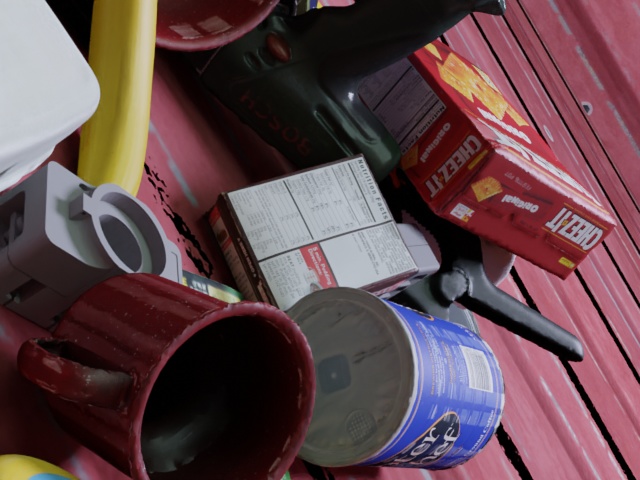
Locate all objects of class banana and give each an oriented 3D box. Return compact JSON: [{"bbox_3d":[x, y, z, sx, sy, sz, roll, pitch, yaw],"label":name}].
[{"bbox_3d":[-0.109,-0.090,0.584,0.037,0.070,0.198,6,74,-16],"label":"banana"}]

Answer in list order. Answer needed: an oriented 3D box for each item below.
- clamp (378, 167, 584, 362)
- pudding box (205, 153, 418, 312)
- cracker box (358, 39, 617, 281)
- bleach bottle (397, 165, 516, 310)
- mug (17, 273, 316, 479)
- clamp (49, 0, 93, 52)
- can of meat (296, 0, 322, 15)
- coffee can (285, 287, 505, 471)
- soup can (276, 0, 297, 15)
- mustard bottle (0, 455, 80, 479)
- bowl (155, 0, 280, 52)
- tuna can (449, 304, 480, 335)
[{"bbox_3d":[0.104,0.038,0.809,0.164,0.036,0.210,-19,84,-24],"label":"clamp"},{"bbox_3d":[-0.004,0.001,0.687,0.113,0.039,0.090,-17,73,-31],"label":"pudding box"},{"bbox_3d":[0.118,-0.082,0.848,0.164,0.072,0.214,23,25,-40],"label":"cracker box"},{"bbox_3d":[0.052,-0.057,0.877,0.251,0.068,0.102,42,29,-7],"label":"bleach bottle"},{"bbox_3d":[-0.071,0.059,0.441,0.117,0.082,0.093,14,93,-45],"label":"mug"},{"bbox_3d":[-0.162,-0.165,0.631,0.120,0.039,0.171,20,51,-67],"label":"clamp"},{"bbox_3d":[-0.011,-0.164,0.927,0.084,0.058,0.102,49,25,-30],"label":"can of meat"},{"bbox_3d":[0.042,0.090,0.663,0.140,0.103,0.103,21,44,-57],"label":"coffee can"},{"bbox_3d":[-0.060,-0.219,0.875,0.068,0.069,0.102,38,31,-43],"label":"soup can"},{"bbox_3d":[-0.095,0.130,0.382,0.191,0.058,0.096,39,28,-41],"label":"mustard bottle"},{"bbox_3d":[-0.087,-0.199,0.649,0.162,0.162,0.055,39,-7,-41],"label":"bowl"},{"bbox_3d":[0.102,0.069,0.909,0.086,0.034,0.086,46,26,-31],"label":"tuna can"}]
